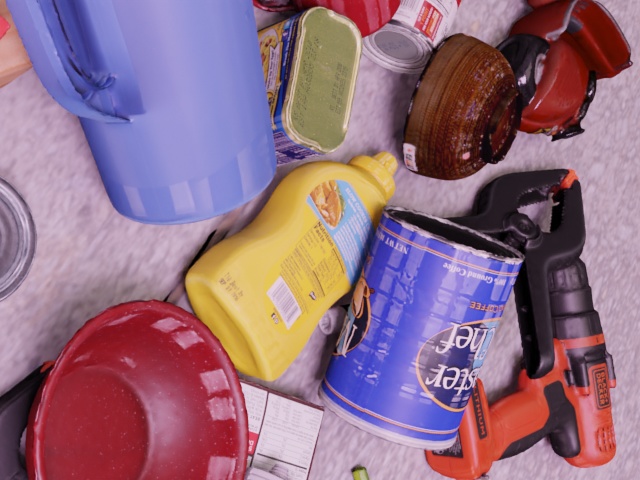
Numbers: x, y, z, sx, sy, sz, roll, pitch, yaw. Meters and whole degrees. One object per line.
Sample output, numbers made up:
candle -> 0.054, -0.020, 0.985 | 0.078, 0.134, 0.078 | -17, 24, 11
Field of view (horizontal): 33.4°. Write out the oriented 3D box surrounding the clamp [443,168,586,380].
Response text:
clamp -> 0.145, -0.003, 0.849 | 0.164, 0.036, 0.209 | 35, 48, 5

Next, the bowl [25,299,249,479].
bowl -> -0.115, 0.117, 0.623 | 0.161, 0.055, 0.162 | 13, 74, -49

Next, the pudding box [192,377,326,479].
pudding box -> -0.052, 0.152, 0.711 | 0.089, 0.039, 0.113 | 25, 73, -32

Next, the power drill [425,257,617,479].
power drill -> 0.162, 0.106, 0.857 | 0.187, 0.057, 0.184 | -8, 87, -35

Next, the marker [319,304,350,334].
marker -> 0.052, 0.051, 0.806 | 0.120, 0.020, 0.020 | -9, 91, -36

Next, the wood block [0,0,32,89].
wood block -> -0.266, -0.090, 0.548 | 0.205, 0.090, 0.091 | -29, 101, -34

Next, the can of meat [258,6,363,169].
can of meat -> -0.021, -0.102, 0.729 | 0.057, 0.084, 0.102 | 18, 75, -33

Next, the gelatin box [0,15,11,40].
gelatin box -> -0.209, -0.106, 0.516 | 0.089, 0.030, 0.073 | 42, 64, -24

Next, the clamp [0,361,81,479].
clamp -> -0.170, 0.158, 0.625 | 0.120, 0.039, 0.171 | 42, 61, -37

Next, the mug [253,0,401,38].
mug -> 0.003, -0.190, 0.748 | 0.117, 0.081, 0.093 | -19, 61, 3

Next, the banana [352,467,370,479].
banana -> 0.106, 0.220, 0.818 | 0.197, 0.037, 0.069 | 17, 76, -34

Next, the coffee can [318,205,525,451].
coffee can -> 0.069, 0.059, 0.737 | 0.102, 0.103, 0.140 | 12, 102, -34

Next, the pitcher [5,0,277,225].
pitcher -> -0.103, -0.129, 0.608 | 0.149, 0.145, 0.243 | -20, 120, -16

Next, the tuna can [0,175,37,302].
tuna can -> -0.208, 0.000, 0.615 | 0.085, 0.034, 0.086 | 5, 82, -35

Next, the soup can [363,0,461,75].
soup can -> 0.074, -0.187, 0.816 | 0.068, 0.069, 0.102 | 34, 68, -29

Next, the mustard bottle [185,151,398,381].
mustard bottle -> -0.005, 0.001, 0.745 | 0.191, 0.058, 0.096 | -47, 123, -30
